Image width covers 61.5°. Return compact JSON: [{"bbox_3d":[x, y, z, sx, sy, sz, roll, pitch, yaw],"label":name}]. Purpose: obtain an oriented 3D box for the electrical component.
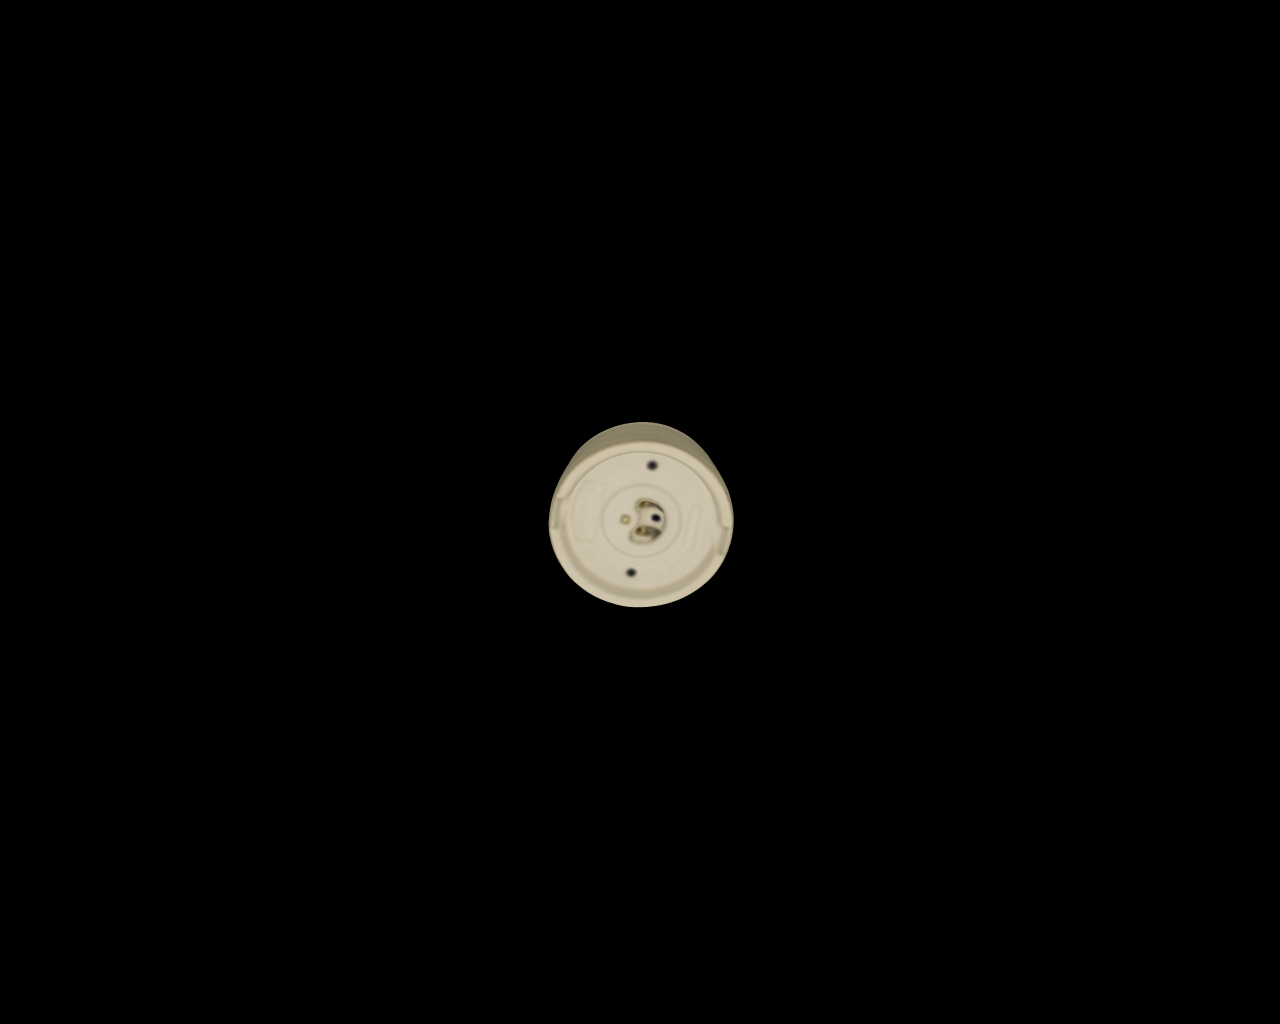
[{"bbox_3d":[0.001,-0.003,0.650,0.108,0.108,0.060,0,23,0],"label":"electrical component"}]
